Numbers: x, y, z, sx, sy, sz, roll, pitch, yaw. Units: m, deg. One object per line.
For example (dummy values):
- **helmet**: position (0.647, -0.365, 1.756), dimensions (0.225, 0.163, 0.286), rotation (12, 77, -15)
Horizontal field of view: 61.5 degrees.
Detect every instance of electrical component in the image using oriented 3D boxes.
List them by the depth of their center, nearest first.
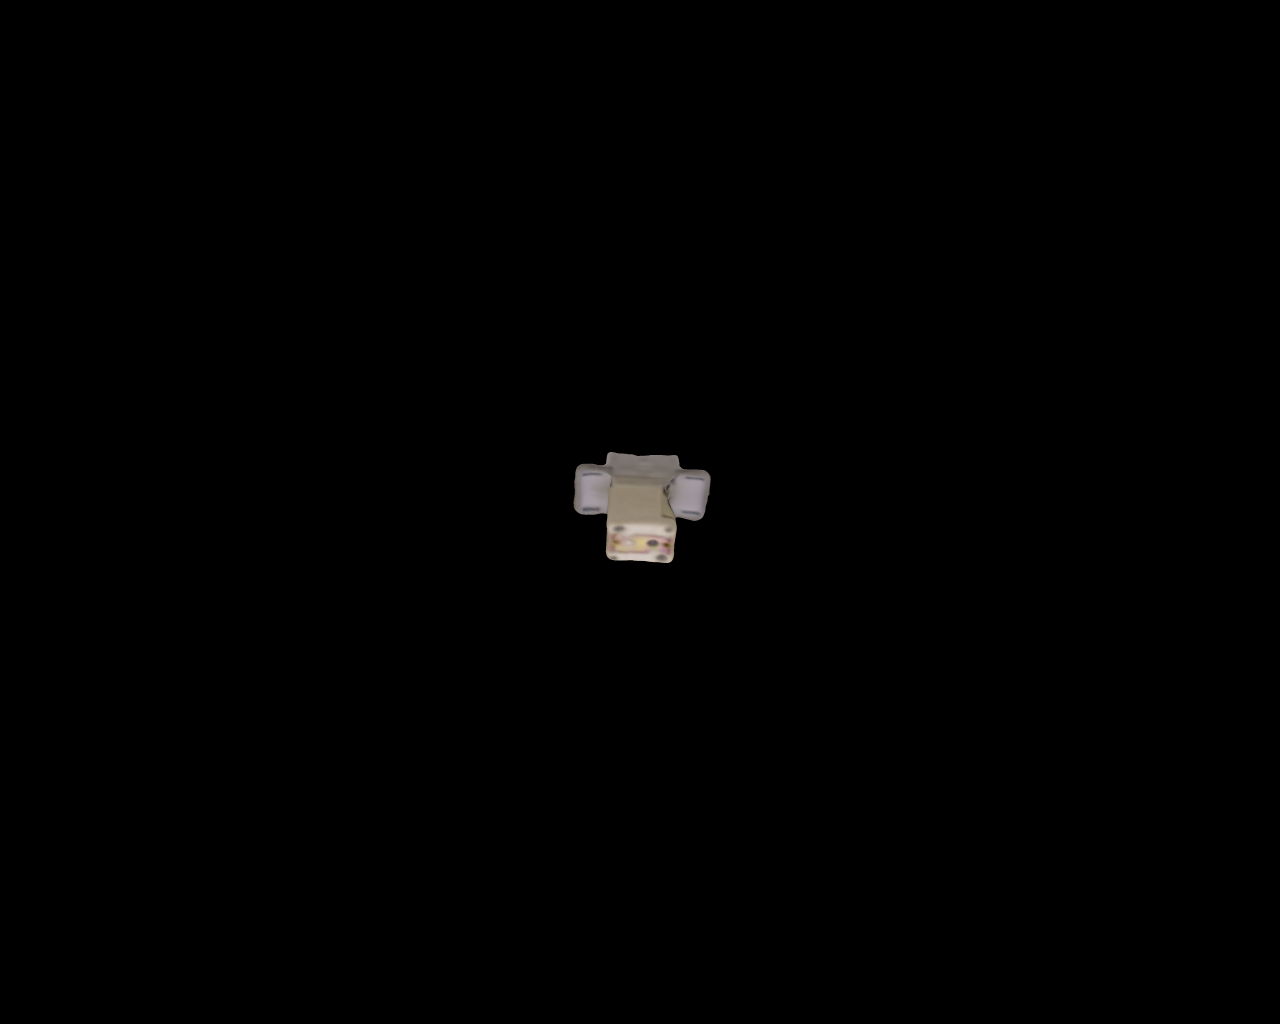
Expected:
- **electrical component**: position (0.001, -0.003, 0.650), dimensions (0.081, 0.064, 0.042), rotation (2, -43, -2)
